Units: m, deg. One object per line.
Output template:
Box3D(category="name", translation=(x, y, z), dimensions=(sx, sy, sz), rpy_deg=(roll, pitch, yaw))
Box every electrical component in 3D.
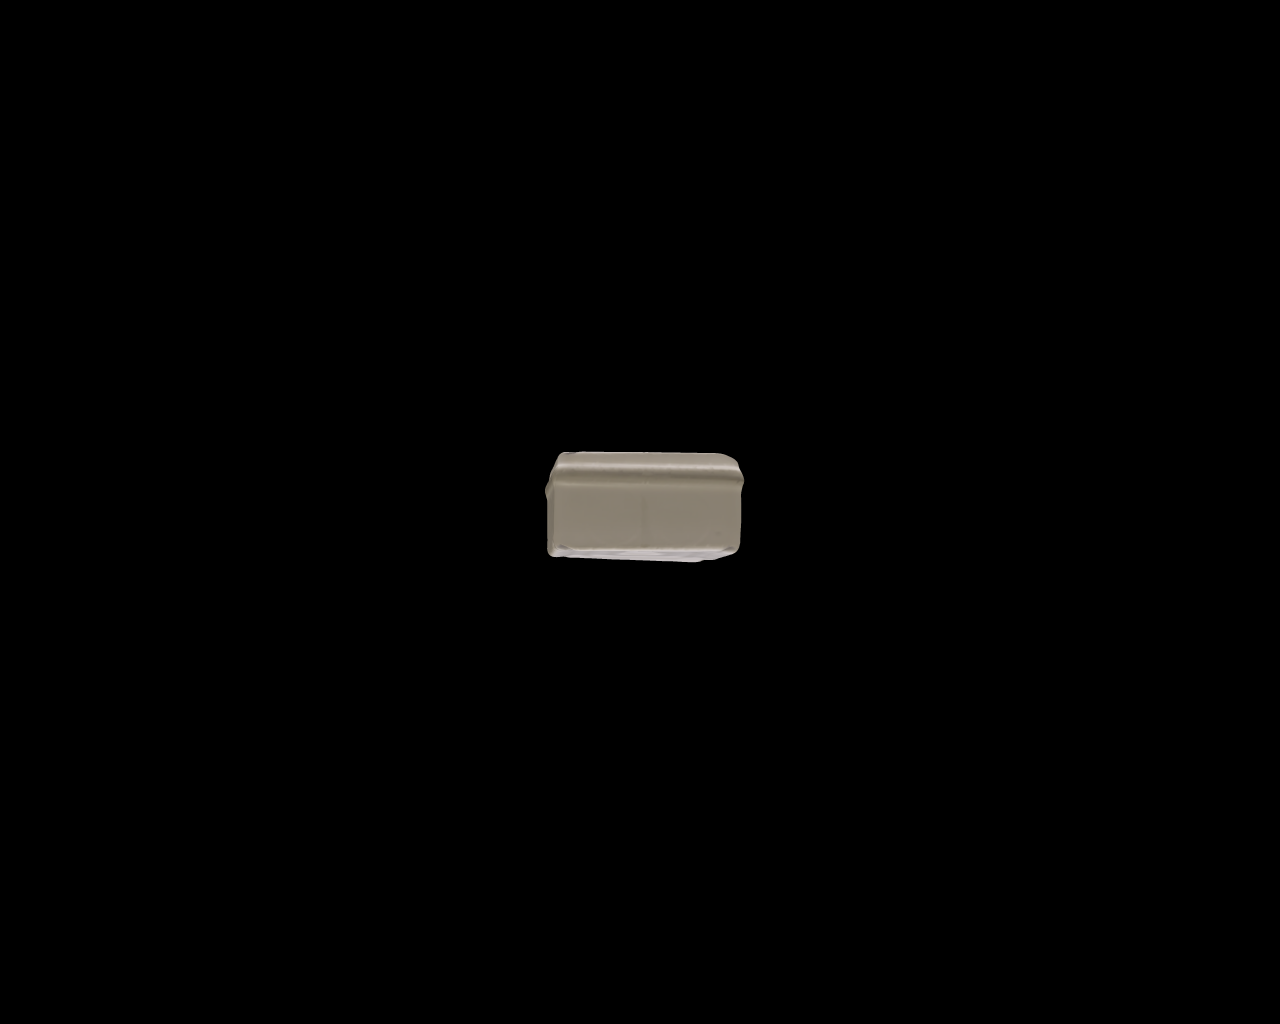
Box3D(category="electrical component", translation=(0.001, -0.003, 0.650), dimensions=(0.113, 0.057, 0.078), rpy_deg=(1, -7, -9))
